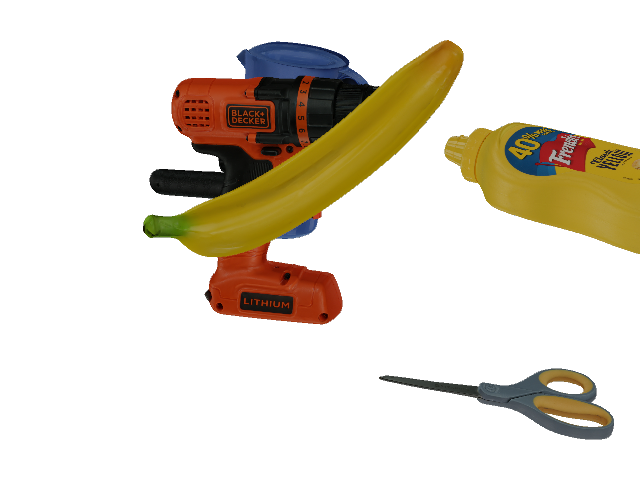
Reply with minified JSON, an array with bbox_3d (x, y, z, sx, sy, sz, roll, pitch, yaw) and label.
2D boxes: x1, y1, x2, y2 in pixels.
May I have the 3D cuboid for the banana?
[{"bbox_3d":[-0.002,-0.041,0.599,0.198,0.037,0.069,-33,-13,-1],"label":"banana"}]

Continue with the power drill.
[{"bbox_3d":[-0.020,-0.033,0.815,0.184,0.188,0.057,5,18,15],"label":"power drill"}]

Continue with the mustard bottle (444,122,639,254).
[{"bbox_3d":[0.174,-0.044,0.757,0.192,0.058,0.096,19,37,33],"label":"mustard bottle"}]

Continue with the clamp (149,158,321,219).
[{"bbox_3d":[-0.078,-0.052,1.036,0.172,0.039,0.120,19,32,39],"label":"clamp"}]

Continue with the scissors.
[{"bbox_3d":[0.160,0.128,0.946,0.202,0.016,0.096,16,28,14],"label":"scissors"}]

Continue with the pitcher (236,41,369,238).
[{"bbox_3d":[-0.034,-0.127,1.385,0.144,0.243,0.149,-2,25,-23],"label":"pitcher"}]
